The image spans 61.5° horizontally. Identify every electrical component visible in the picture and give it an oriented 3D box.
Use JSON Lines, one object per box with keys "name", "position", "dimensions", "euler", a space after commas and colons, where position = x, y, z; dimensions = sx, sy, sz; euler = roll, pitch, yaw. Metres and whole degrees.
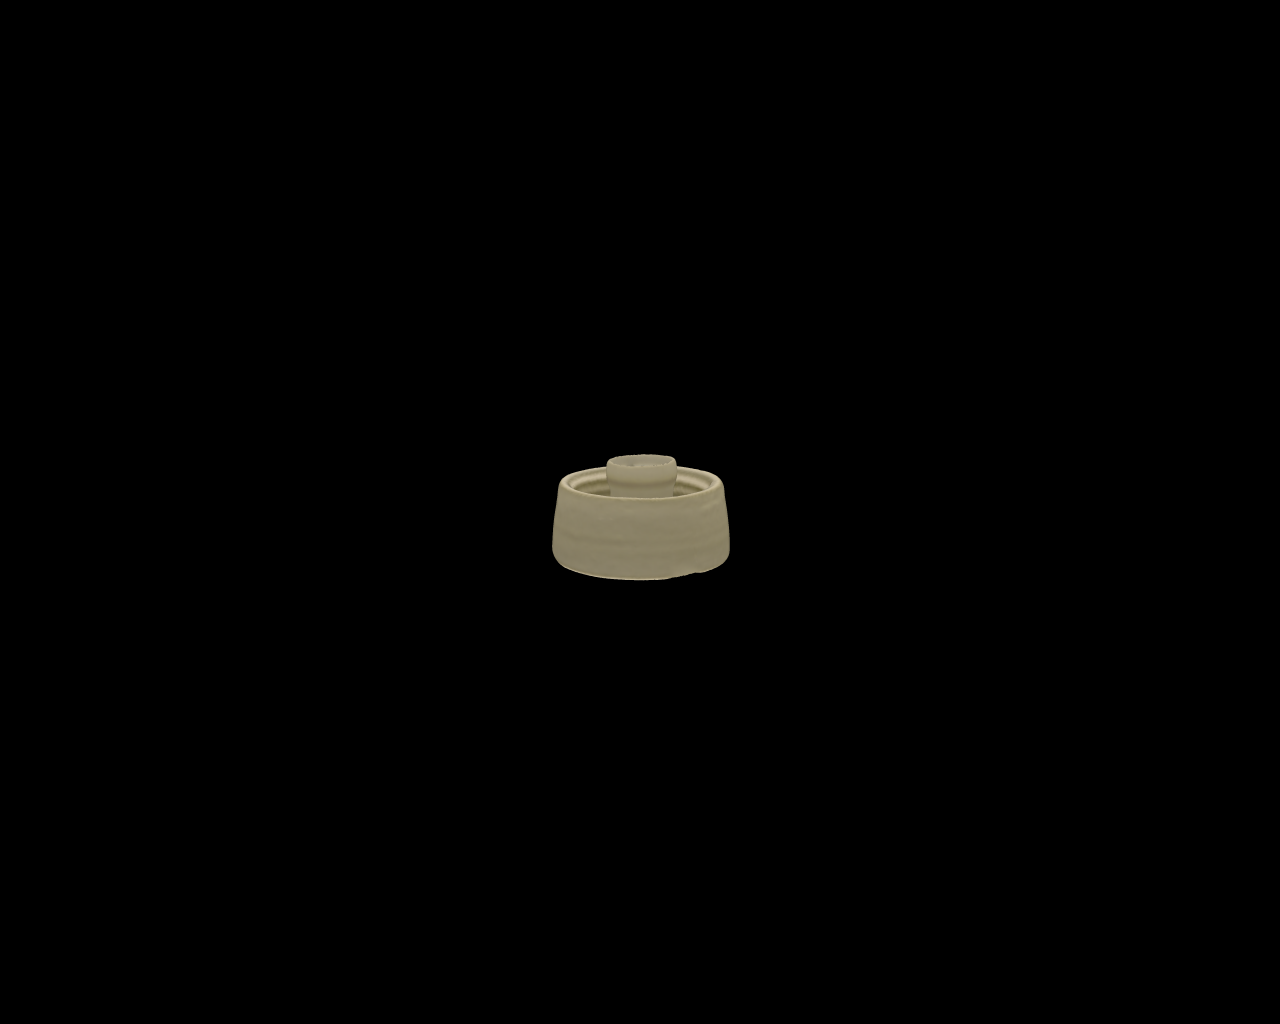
{"name": "electrical component", "position": [0.001, -0.003, 0.650], "dimensions": [0.108, 0.060, 0.108], "euler": [0, 13, 0]}
